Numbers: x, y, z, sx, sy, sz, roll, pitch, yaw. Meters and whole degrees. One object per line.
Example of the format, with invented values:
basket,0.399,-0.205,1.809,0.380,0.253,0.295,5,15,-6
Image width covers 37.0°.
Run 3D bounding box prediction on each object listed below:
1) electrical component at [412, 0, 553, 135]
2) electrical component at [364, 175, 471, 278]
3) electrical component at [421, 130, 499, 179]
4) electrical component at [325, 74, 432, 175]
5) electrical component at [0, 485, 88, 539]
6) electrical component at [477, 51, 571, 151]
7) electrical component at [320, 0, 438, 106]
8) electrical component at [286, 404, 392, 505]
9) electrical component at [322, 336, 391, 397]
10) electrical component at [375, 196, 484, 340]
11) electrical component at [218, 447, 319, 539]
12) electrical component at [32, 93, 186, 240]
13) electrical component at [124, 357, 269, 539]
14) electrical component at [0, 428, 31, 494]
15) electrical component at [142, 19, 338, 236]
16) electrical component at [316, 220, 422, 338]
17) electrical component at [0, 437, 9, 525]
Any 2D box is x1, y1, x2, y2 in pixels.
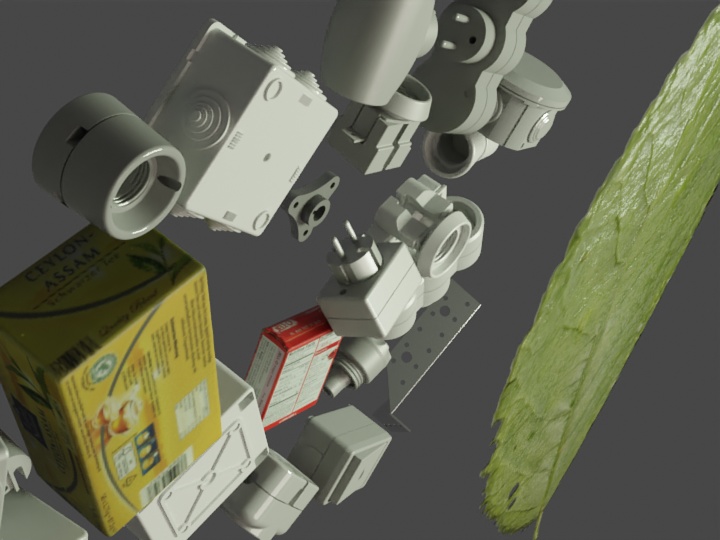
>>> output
electrical component,0.074,-0.155,0.714,0.074,0.052,0.138,-9,130,-60
electrical component,0.049,-0.030,0.836,0.078,0.057,0.058,-45,156,-22
electrical component,0.081,-0.098,0.826,0.065,0.044,0.044,-29,147,-56
electrical component,0.015,-0.097,0.690,0.066,0.048,0.055,-20,147,-54
electrical component,-0.200,0.151,0.542,0.100,0.100,0.048,-24,130,-51
electrical component,0.110,-0.129,0.790,0.080,0.080,0.051,-21,146,-54
electrical component,0.020,-0.143,0.636,0.079,0.043,0.077,-21,140,-54
electrical component,-0.015,0.168,0.984,0.096,0.061,0.061,-4,126,-62
electrical component,-0.007,0.079,0.896,0.062,0.043,0.043,-44,156,-21
electrical component,0.049,0.007,0.893,0.138,0.052,0.073,-44,155,-24
electrical component,-0.080,0.181,0.880,0.059,0.054,0.095,-52,158,-7
electrical component,-0.115,-0.047,0.498,0.055,0.047,0.055,-43,155,-26
electrical component,-0.120,0.122,0.715,0.109,0.056,0.108,-45,156,-23
electrical component,-0.193,0.092,0.539,0.040,0.046,0.040,-44,155,-26
electrical component,-0.065,-0.070,0.563,0.099,0.048,0.100,-57,158,5
electrical component,0.000,0.000,0.788,0.065,0.047,0.076,-55,130,-38
electrical component,-0.193,0.085,0.463,0.048,0.100,0.099,-15,137,-39
